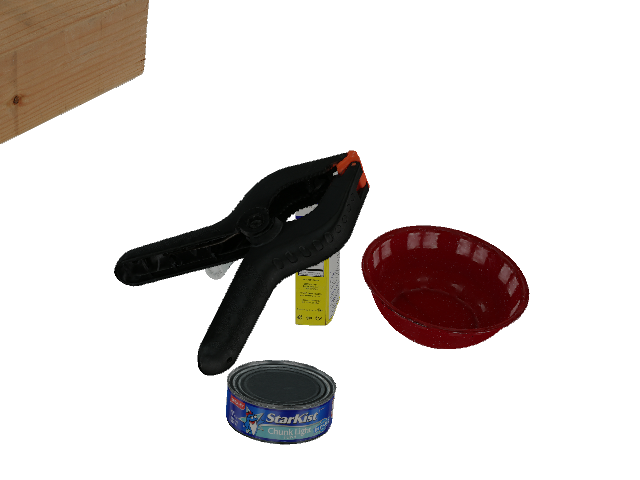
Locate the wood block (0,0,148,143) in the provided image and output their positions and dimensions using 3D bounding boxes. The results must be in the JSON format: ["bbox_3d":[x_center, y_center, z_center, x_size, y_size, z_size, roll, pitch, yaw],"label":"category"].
[{"bbox_3d":[-0.251,-0.162,0.912,0.090,0.091,0.205,30,42,21],"label":"wood block"}]

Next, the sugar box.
[{"bbox_3d":[-0.003,0.003,1.252,0.048,0.176,0.093,1,19,10],"label":"sugar box"}]

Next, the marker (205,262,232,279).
[{"bbox_3d":[-0.082,0.003,1.046,0.020,0.020,0.121,0,25,18],"label":"marker"}]

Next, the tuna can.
[{"bbox_3d":[-0.032,0.126,0.838,0.086,0.034,0.086,5,17,-2],"label":"tuna can"}]

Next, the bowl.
[{"bbox_3d":[0.114,0.054,1.024,0.162,0.055,0.162,7,36,-5],"label":"bowl"}]

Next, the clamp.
[{"bbox_3d":[-0.035,0.009,0.659,0.171,0.120,0.039,-32,-38,-7],"label":"clamp"}]
